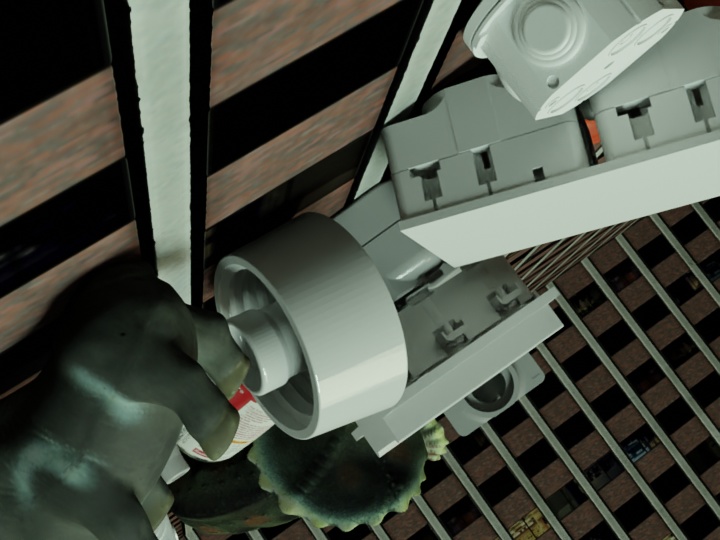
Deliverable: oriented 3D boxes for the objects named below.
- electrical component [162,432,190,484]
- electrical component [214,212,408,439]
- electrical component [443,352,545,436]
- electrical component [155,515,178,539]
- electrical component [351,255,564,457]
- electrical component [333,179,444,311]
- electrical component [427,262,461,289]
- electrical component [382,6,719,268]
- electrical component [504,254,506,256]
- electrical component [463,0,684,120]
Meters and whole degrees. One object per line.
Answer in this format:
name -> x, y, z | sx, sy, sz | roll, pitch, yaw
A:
electrical component -> -0.130, 0.103, 0.669 | 0.048, 0.062, 0.048 | -35, 171, -6
electrical component -> -0.033, 0.032, 0.534 | 0.060, 0.108, 0.108 | -24, 167, -27
electrical component -> 0.084, 0.060, 0.949 | 0.089, 0.150, 0.062 | -36, 172, 5
electrical component -> -0.168, 0.171, 0.773 | 0.048, 0.099, 0.099 | -20, 167, -17
electrical component -> 0.046, 0.044, 0.614 | 0.121, 0.063, 0.078 | -32, 170, -22
electrical component -> 0.000, 0.000, 0.625 | 0.095, 0.059, 0.053 | -36, 171, 1
electrical component -> 0.073, -0.035, 0.731 | 0.095, 0.053, 0.059 | -41, 169, 32
electrical component -> 0.116, -0.062, 0.525 | 0.186, 0.060, 0.105 | -15, 166, 16
electrical component -> 0.098, -0.041, 0.793 | 0.095, 0.053, 0.059 | -38, 171, 17
electrical component -> 0.087, -0.103, 0.440 | 0.080, 0.051, 0.080 | -34, 171, -6
